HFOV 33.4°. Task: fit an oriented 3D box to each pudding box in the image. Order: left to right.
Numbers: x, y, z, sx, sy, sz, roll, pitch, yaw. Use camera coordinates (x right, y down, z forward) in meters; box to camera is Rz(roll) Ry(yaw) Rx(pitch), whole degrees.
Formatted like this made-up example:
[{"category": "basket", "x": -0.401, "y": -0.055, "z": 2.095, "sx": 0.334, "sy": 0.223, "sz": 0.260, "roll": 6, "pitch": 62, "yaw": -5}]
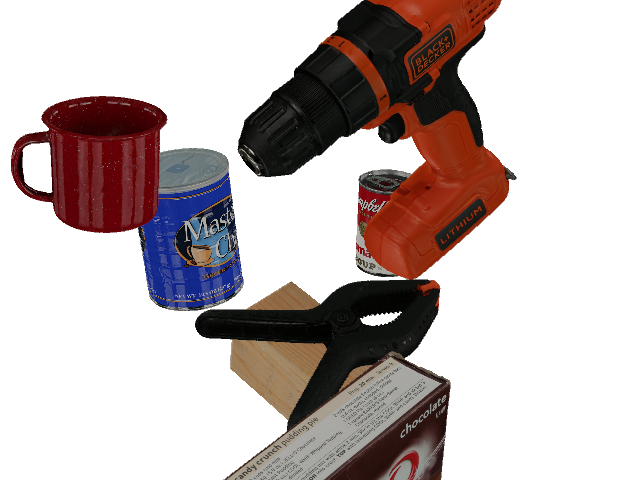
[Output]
[{"category": "pudding box", "x": 0.009, "y": 0.114, "z": 0.468, "sx": 0.039, "sy": 0.090, "sz": 0.113, "roll": 27, "pitch": 43, "yaw": 31}]

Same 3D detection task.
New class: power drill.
[{"category": "power drill", "x": 0.046, "y": -0.059, "z": 0.648, "sx": 0.057, "sy": 0.184, "sz": 0.187, "roll": 41, "pitch": -16, "yaw": 36}]

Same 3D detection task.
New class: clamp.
[{"category": "clamp", "x": 0.019, "y": 0.086, "z": 0.896, "sx": 0.209, "sy": 0.036, "sz": 0.165, "roll": -15, "pitch": 39, "yaw": -21}]

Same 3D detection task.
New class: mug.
[{"category": "mug", "x": -0.177, "y": -0.057, "z": 0.818, "sx": 0.117, "sy": 0.081, "sz": 0.093, "roll": -5, "pitch": 28, "yaw": -19}]

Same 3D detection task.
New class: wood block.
[{"category": "wood block", "x": 0.007, "y": 0.148, "z": 1.133, "sx": 0.090, "sy": 0.090, "sz": 0.206, "roll": -31, "pitch": 55, "yaw": -34}]

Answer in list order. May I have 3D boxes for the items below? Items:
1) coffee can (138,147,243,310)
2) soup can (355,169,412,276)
[{"category": "coffee can", "x": -0.138, "y": -0.012, "z": 1.110, "sx": 0.103, "sy": 0.140, "sz": 0.103, "roll": -4, "pitch": 26, "yaw": 2}, {"category": "soup can", "x": 0.074, "y": -0.019, "z": 1.177, "sx": 0.068, "sy": 0.102, "sz": 0.068, "roll": 2, "pitch": 25, "yaw": -1}]
